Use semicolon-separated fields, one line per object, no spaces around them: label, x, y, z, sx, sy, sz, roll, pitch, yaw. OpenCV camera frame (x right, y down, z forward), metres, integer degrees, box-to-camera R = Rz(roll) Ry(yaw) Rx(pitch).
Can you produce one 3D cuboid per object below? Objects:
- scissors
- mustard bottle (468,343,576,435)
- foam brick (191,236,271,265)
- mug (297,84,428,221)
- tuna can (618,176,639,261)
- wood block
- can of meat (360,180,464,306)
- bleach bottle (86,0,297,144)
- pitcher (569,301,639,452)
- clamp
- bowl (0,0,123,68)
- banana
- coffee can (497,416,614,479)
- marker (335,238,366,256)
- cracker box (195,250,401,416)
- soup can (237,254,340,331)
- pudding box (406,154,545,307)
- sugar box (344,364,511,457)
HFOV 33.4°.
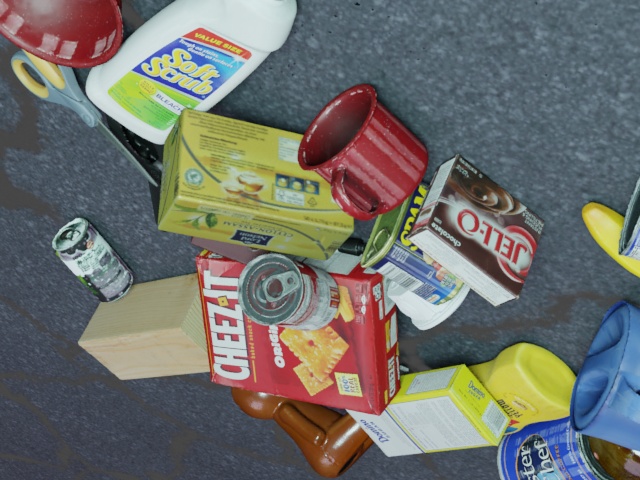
scissors;-0.245;-0.128;1.082;0.096;0.016;0.201;-8;122;50
mustard bottle;0.199;0.178;1.205;0.096;0.058;0.192;36;146;-13
foam brick;-0.082;-0.016;1.050;0.078;0.051;0.053;20;118;-7
mug;0.039;-0.067;0.929;0.093;0.117;0.081;-28;125;37
tuna can;0.270;-0.023;0.859;0.034;0.086;0.086;18;146;8
wood block;-0.195;0.111;1.340;0.207;0.090;0.090;-11;133;42
can of meat;0.096;0.000;0.991;0.084;0.102;0.058;31;146;-13
bleach bottle;-0.105;-0.173;0.922;0.102;0.068;0.251;36;143;-20
pitcher;0.370;0.163;1.001;0.243;0.149;0.145;21;146;1
clamp;-0.149;-0.075;1.095;0.165;0.036;0.210;11;142;38
bowl;-0.234;-0.229;0.935;0.162;0.055;0.162;17;146;12
banana;0.320;0.019;0.934;0.198;0.037;0.070;17;128;10
coffee can;0.282;0.242;1.197;0.102;0.102;0.141;34;145;-13
marker;-0.007;0.001;1.133;0.121;0.020;0.020;7;142;25
cracker box;-0.024;0.091;1.165;0.214;0.072;0.164;7;116;25
soup can;-0.028;0.053;1.041;0.069;0.068;0.102;9;175;23
pudding box;0.142;-0.008;0.960;0.113;0.090;0.039;35;146;-13
sugar box;0.117;0.194;1.201;0.177;0.048;0.093;-17;119;50
